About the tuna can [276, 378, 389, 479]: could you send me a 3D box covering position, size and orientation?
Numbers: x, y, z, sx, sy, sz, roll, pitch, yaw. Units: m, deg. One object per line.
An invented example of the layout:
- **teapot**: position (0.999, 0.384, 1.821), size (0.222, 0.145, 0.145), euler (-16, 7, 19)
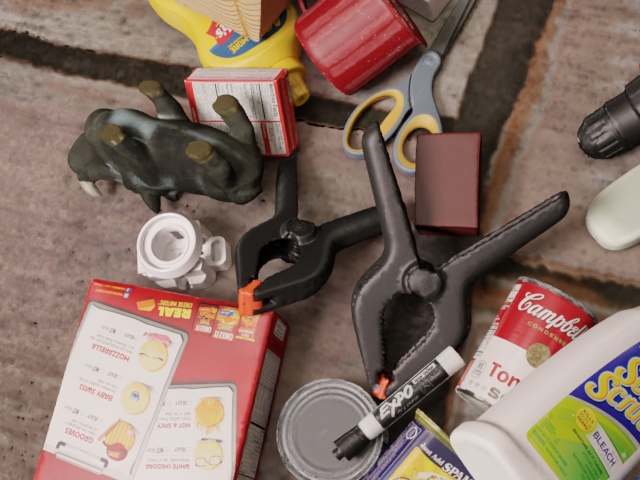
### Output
- **tuna can**: position (0.011, 0.154, 0.841), size (0.086, 0.033, 0.086), euler (-4, 72, 12)

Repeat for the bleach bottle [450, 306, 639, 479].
- **bleach bottle**: position (0.214, 0.098, 0.765), size (0.250, 0.068, 0.102), euler (-39, 98, -21)

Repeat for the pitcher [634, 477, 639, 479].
- **pitcher**: position (0.292, 0.257, 0.693), size (0.149, 0.144, 0.243), euler (-34, 62, 51)

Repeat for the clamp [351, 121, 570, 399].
- **clamp**: position (0.073, 0.021, 0.828), size (0.164, 0.036, 0.210), euler (28, 102, 4)

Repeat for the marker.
- **marker**: position (0.058, 0.126, 0.809), size (0.121, 0.020, 0.020), euler (-39, 68, -2)

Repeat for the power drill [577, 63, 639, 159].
- **power drill**: position (0.262, -0.177, 0.864), size (0.185, 0.057, 0.188), euler (-32, 63, 22)

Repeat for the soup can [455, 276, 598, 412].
- **soup can**: position (0.156, 0.088, 0.810), size (0.069, 0.068, 0.102), euler (29, 82, 20)

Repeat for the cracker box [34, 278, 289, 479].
- **cracker box**: position (-0.128, 0.151, 0.856), size (0.164, 0.072, 0.213), euler (8, 75, 16)

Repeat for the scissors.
- **scissors**: position (0.105, -0.136, 0.923), size (0.201, 0.016, 0.096), euler (-45, 70, -3)

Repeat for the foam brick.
- **foam brick**: position (0.104, -0.045, 0.866), size (0.053, 0.051, 0.078), euler (2, 84, 10)

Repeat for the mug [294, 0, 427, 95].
- **mug**: position (0.025, -0.188, 0.912), size (0.081, 0.093, 0.117), euler (-36, 91, 15)

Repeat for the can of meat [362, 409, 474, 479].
- **can of meat**: position (0.085, 0.190, 0.790), size (0.102, 0.057, 0.084), euler (41, 87, 3)

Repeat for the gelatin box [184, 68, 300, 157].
- **gelatin box**: position (-0.066, -0.111, 0.923), size (0.089, 0.073, 0.030), euler (2, 33, 19)

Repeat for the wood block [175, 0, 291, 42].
- **wood block**: position (-0.035, -0.285, 0.929), size (0.090, 0.091, 0.206), euler (28, 62, 11)

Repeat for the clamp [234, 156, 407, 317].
- **clamp**: position (-0.006, 0.001, 0.864), size (0.120, 0.039, 0.171), euler (13, 48, 18)

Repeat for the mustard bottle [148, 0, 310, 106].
- **mustard bottle**: position (-0.072, -0.190, 0.961), size (0.096, 0.058, 0.192), euler (-35, 68, -10)
